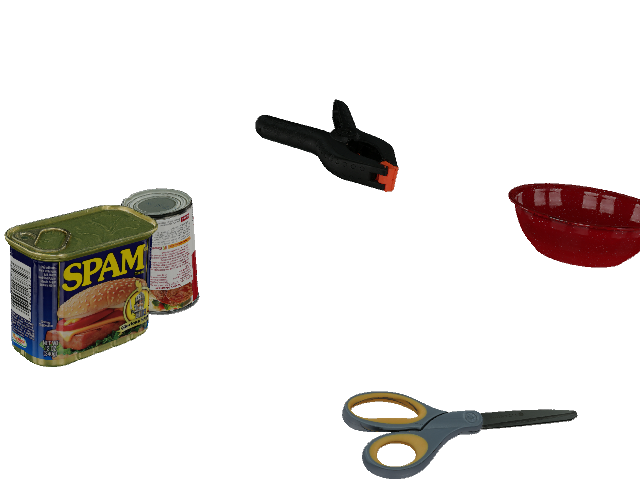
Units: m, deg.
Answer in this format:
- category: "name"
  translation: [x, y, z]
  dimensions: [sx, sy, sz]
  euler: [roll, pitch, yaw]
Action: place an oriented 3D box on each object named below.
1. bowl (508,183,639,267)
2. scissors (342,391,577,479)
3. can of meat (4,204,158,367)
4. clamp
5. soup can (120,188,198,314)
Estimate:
- category: "bowl"
  translation: [0.272, -0.013, 1.106]
  dimensions: [0.162, 0.055, 0.162]
  euler: [5, 18, -2]
- category: "scissors"
  translation: [0.117, 0.165, 0.886]
  dimensions: [0.202, 0.016, 0.096]
  euler: [7, 39, 1]
- category: "can of meat"
  translation: [-0.163, 0.030, 0.731]
  dimensions: [0.058, 0.084, 0.101]
  euler: [23, 27, 36]
- category: "clamp"
  translation: [0.012, -0.100, 1.125]
  dimensions: [0.120, 0.039, 0.172]
  euler: [-16, 36, -24]
- category: "soup can"
  translation: [-0.152, 0.010, 1.008]
  dimensions: [0.068, 0.102, 0.068]
  euler: [-1, 24, 0]
